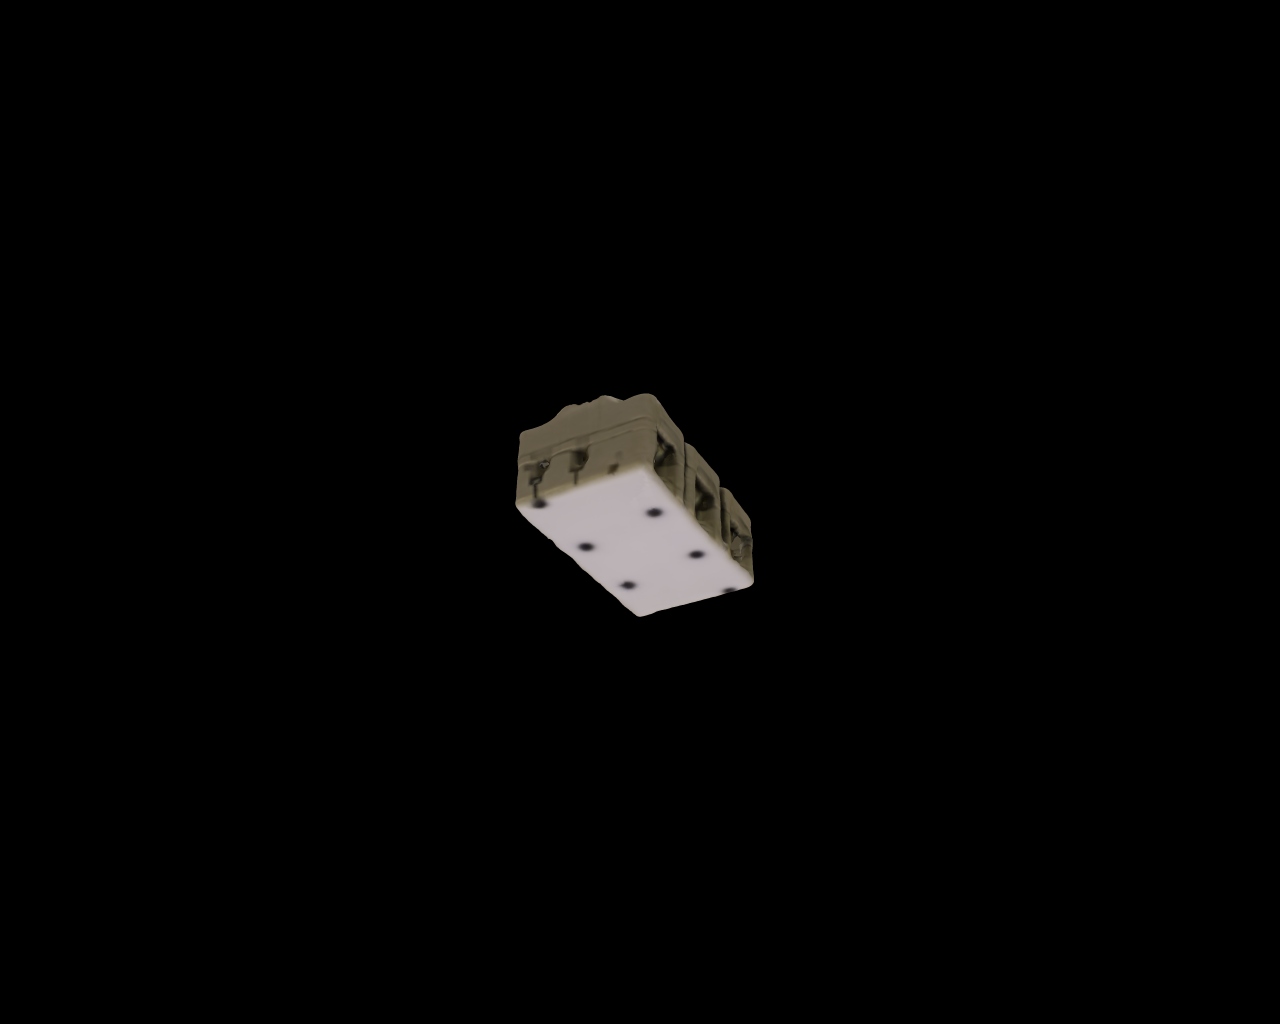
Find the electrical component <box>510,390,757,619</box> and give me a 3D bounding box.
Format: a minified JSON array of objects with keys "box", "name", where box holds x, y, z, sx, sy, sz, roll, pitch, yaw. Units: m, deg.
[{"box":[0.001,-0.003,0.650,0.089,0.062,0.150,-16,-37,22],"name":"electrical component"}]
